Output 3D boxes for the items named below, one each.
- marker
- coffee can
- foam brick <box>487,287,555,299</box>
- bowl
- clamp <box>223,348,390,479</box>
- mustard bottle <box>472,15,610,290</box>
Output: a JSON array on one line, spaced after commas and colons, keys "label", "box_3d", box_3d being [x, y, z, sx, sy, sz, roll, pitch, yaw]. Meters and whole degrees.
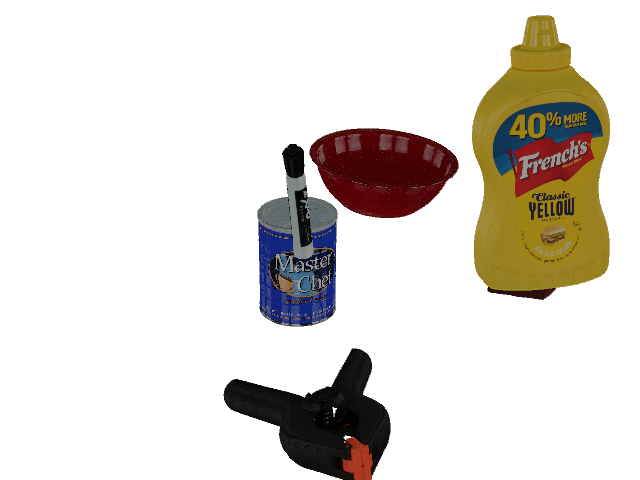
[{"label": "marker", "box_3d": [-0.020, -0.034, 0.955, 0.020, 0.121, 0.020, -3, 40, 2]}, {"label": "coffee can", "box_3d": [-0.030, 0.026, 1.390, 0.103, 0.140, 0.103, 0, 26, 0]}, {"label": "foam brick", "box_3d": [0.182, 0.008, 0.947, 0.053, 0.078, 0.051, 8, 16, 24]}, {"label": "bowl", "box_3d": [0.066, -0.068, 1.163, 0.162, 0.055, 0.162, 4, 27, -2]}, {"label": "clamp", "box_3d": [-0.008, 0.129, 0.782, 0.120, 0.039, 0.171, -16, 16, -4]}, {"label": "mustard bottle", "box_3d": [0.157, -0.062, 0.759, 0.096, 0.192, 0.058, -6, 19, -5]}]
